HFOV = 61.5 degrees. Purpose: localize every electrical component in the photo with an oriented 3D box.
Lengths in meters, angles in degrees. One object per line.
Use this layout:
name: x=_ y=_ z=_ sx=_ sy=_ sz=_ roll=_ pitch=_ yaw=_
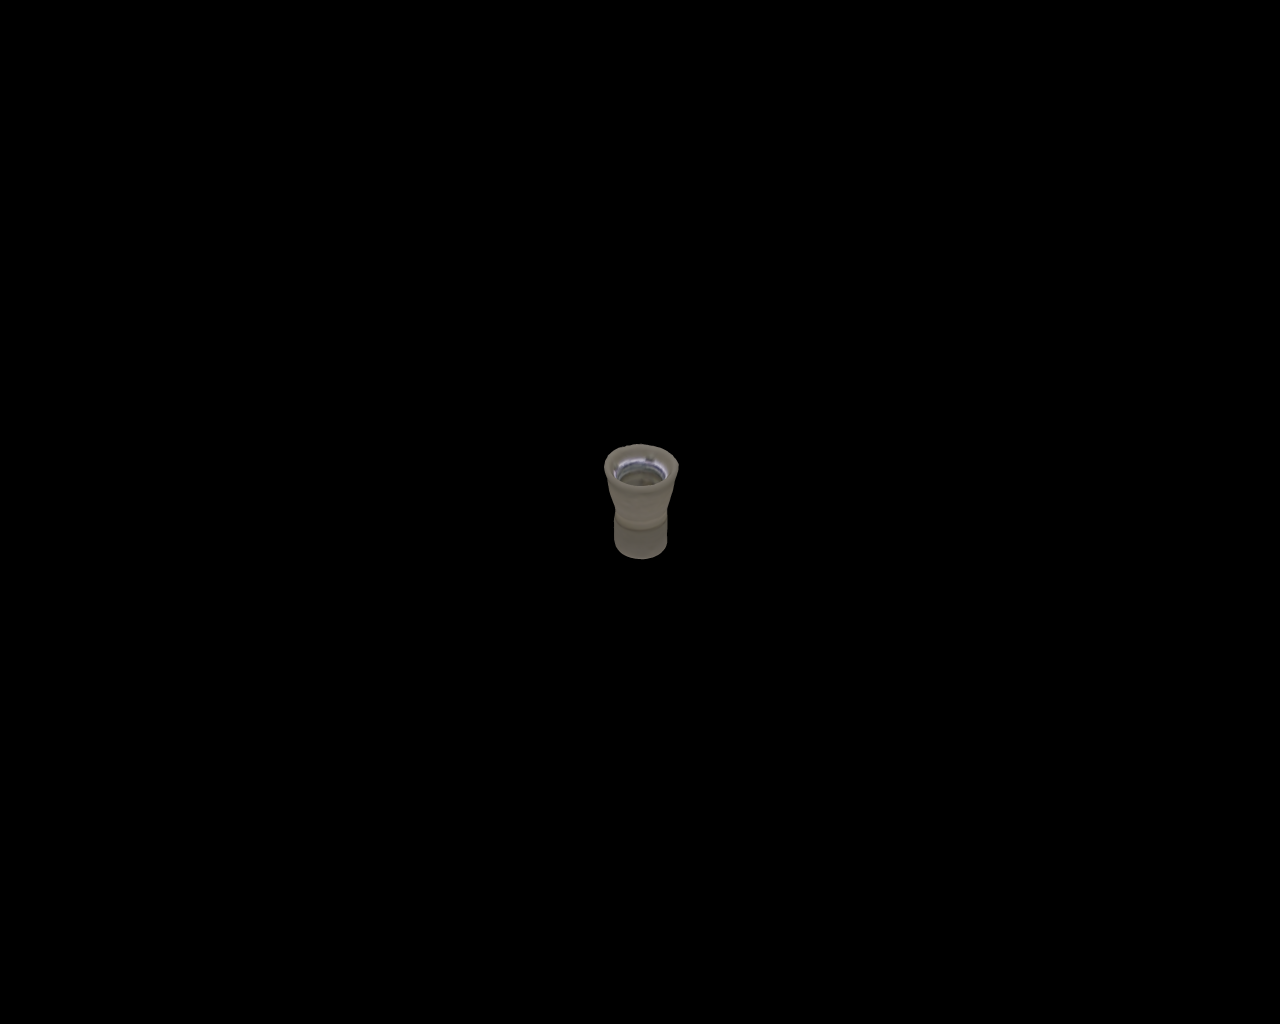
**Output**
electrical component: x=0.001 y=-0.003 z=0.650 sx=0.044 sy=0.065 sz=0.044 roll=0 pitch=37 yaw=0
